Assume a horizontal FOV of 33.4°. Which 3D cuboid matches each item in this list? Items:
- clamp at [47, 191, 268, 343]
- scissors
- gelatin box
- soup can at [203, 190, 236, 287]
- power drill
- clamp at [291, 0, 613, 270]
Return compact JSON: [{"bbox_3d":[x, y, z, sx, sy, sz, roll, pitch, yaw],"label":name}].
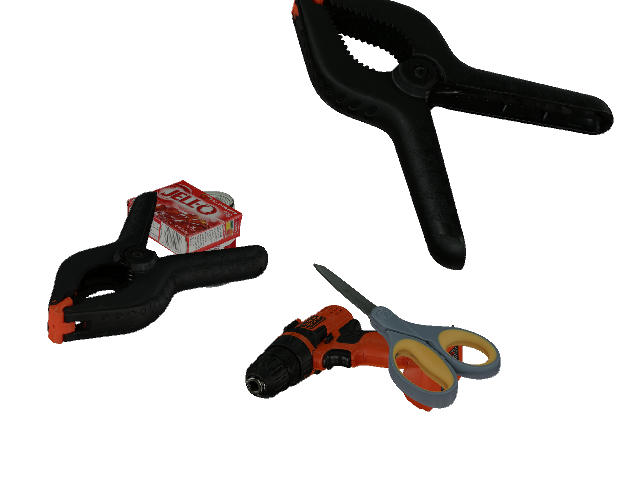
[{"bbox_3d":[-0.134,0.016,0.757,0.120,0.039,0.171,27,34,33],"label":"clamp"},{"bbox_3d":[0.071,0.064,0.856,0.096,0.016,0.202,-8,33,-17],"label":"scissors"},{"bbox_3d":[-0.133,-0.022,1.036,0.089,0.030,0.073,30,37,33],"label":"gelatin box"},{"bbox_3d":[-0.138,-0.003,1.322,0.068,0.102,0.068,0,26,0],"label":"soup can"},{"bbox_3d":[0.038,0.123,1.090,0.188,0.057,0.184,8,23,28],"label":"power drill"},{"bbox_3d":[0.056,-0.084,0.653,0.210,0.164,0.036,35,-32,12],"label":"clamp"}]
